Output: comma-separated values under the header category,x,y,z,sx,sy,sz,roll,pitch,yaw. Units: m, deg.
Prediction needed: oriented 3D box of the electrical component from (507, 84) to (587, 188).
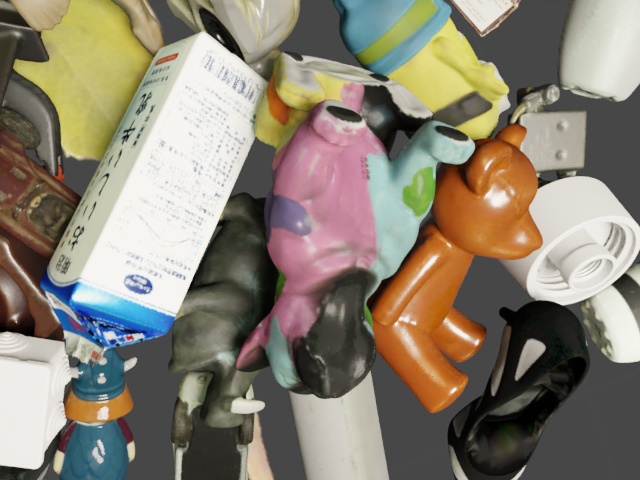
category,x,y,z,sx,sy,sz,roll,pitch,yaw
electrical component,0.192,-0.081,0.462,0.078,0.045,0.102,2,101,-3

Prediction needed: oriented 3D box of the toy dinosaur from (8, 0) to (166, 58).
category,x,y,z,sx,sy,sz,roll,pitch,yaw
toy dinosaur,-0.279,-0.255,0.297,0.105,0.199,0.470,-50,133,7

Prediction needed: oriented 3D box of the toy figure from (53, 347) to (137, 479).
category,x,y,z,sx,sy,sz,roll,pitch,yaw
toy figure,-0.201,0.162,0.479,0.058,0.064,0.154,10,98,33

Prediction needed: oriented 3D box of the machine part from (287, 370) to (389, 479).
category,x,y,z,sx,sy,sz,roll,pitch,yaw
machine part,0.016,0.173,0.486,0.079,0.079,0.243,-12,102,-1

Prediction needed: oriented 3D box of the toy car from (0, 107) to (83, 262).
category,x,y,z,sx,sy,sz,roll,pitch,yaw
toy car,-0.199,-0.010,0.414,0.202,0.053,0.089,44,63,-25

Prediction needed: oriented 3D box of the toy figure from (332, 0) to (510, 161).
category,x,y,z,sx,sy,sz,roll,pitch,yaw
toy figure,0.073,-0.143,0.423,0.180,0.082,0.089,41,123,-18

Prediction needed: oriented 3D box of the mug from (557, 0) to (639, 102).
category,x,y,z,sx,sy,sz,roll,pitch,yaw
mug,0.243,-0.168,0.438,0.109,0.081,0.107,4,110,-43

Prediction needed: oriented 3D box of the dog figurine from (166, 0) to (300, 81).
category,x,y,z,sx,sy,sz,roll,pitch,yaw
dog figurine,-0.030,-0.239,0.397,0.190,0.121,0.172,-44,135,-12

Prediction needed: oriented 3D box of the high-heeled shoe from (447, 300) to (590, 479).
category,x,y,z,sx,sy,sz,roll,pitch,yaw
high-heeled shoe,0.174,0.167,0.460,0.086,0.145,0.248,1,100,-3

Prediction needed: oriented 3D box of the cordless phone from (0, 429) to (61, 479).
category,x,y,z,sx,sy,sz,roll,pitch,yaw
cordless phone,-0.325,0.193,0.431,0.184,0.146,0.088,18,91,-8

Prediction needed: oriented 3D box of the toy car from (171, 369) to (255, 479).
category,x,y,z,sx,sy,sz,roll,pitch,yaw
toy car,-0.101,0.215,0.499,0.073,0.056,0.201,3,103,-11

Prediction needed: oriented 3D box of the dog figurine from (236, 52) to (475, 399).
category,x,y,z,sx,sy,sz,roll,pitch,yaw
dog figurine,-0.001,-0.001,0.383,0.108,0.192,0.219,6,121,-25

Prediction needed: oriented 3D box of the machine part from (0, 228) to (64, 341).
category,x,y,z,sx,sy,sz,roll,pitch,yaw
machine part,-0.300,0.060,0.453,0.179,0.056,0.179,-1,103,-4

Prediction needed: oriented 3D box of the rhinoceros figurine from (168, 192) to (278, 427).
category,x,y,z,sx,sy,sz,roll,pitch,yaw
rhinoceros figurine,-0.071,0.054,0.443,0.112,0.073,0.190,17,79,-23

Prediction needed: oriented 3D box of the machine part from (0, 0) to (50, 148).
category,x,y,z,sx,sy,sz,roll,pitch,yaw
machine part,-0.237,-0.121,0.370,0.084,0.039,0.139,13,57,-27

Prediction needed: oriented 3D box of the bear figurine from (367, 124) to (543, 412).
category,x,y,z,sx,sy,sz,roll,pitch,yaw
bear figurine,0.115,0.017,0.420,0.132,0.120,0.195,43,120,7
